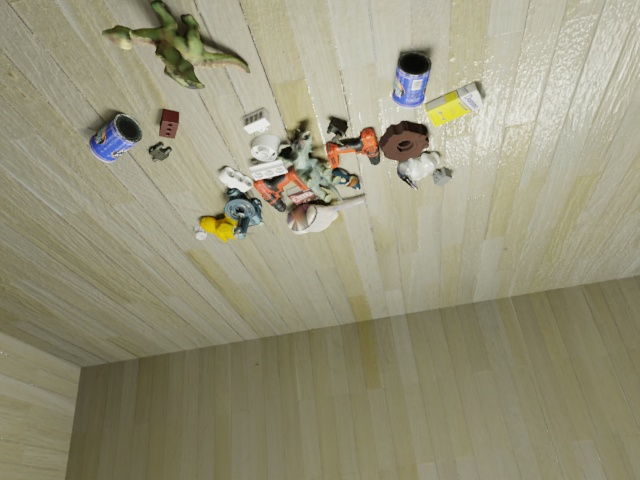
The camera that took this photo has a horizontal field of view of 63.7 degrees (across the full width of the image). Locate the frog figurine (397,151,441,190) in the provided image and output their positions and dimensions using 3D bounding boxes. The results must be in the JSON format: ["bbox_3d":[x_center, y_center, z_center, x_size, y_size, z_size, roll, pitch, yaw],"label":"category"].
[{"bbox_3d":[0.376,-0.286,1.973,0.135,0.124,0.159,36,93,-38],"label":"frog figurine"}]

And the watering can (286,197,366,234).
[{"bbox_3d":[0.007,-0.108,2.148,0.344,0.105,0.224,-29,162,29],"label":"watering can"}]

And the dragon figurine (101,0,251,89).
[{"bbox_3d":[-0.348,-0.469,1.337,0.408,0.248,0.120,17,137,-32],"label":"dragon figurine"}]
